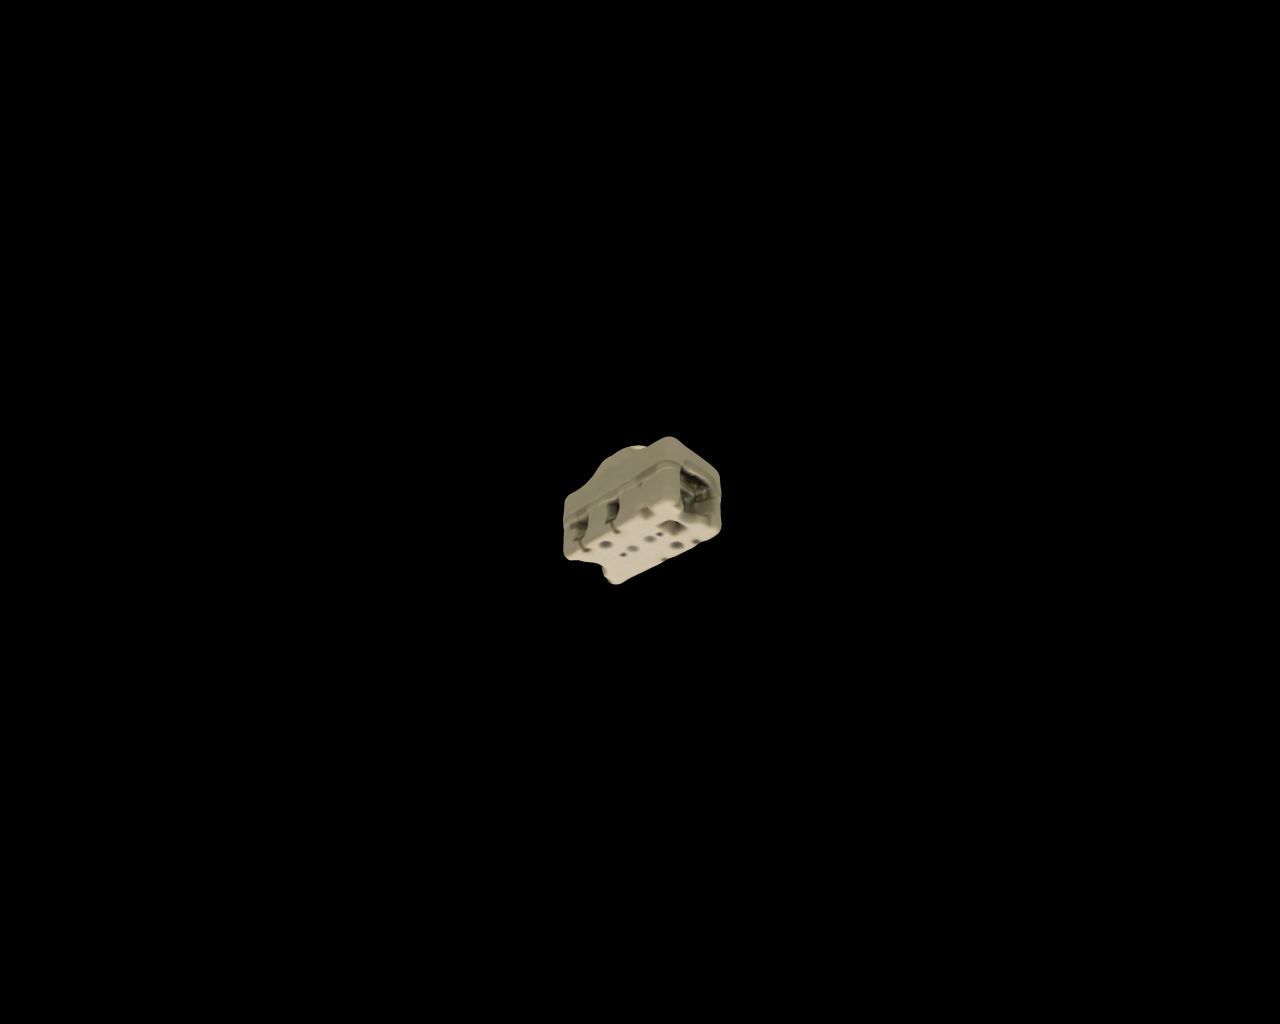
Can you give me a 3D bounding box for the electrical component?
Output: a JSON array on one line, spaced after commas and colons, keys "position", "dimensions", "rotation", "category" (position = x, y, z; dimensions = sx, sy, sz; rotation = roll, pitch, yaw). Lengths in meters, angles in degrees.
[{"position": [0.001, -0.003, 0.650], "dimensions": [0.089, 0.056, 0.050], "rotation": [-29, -46, 33], "category": "electrical component"}]
